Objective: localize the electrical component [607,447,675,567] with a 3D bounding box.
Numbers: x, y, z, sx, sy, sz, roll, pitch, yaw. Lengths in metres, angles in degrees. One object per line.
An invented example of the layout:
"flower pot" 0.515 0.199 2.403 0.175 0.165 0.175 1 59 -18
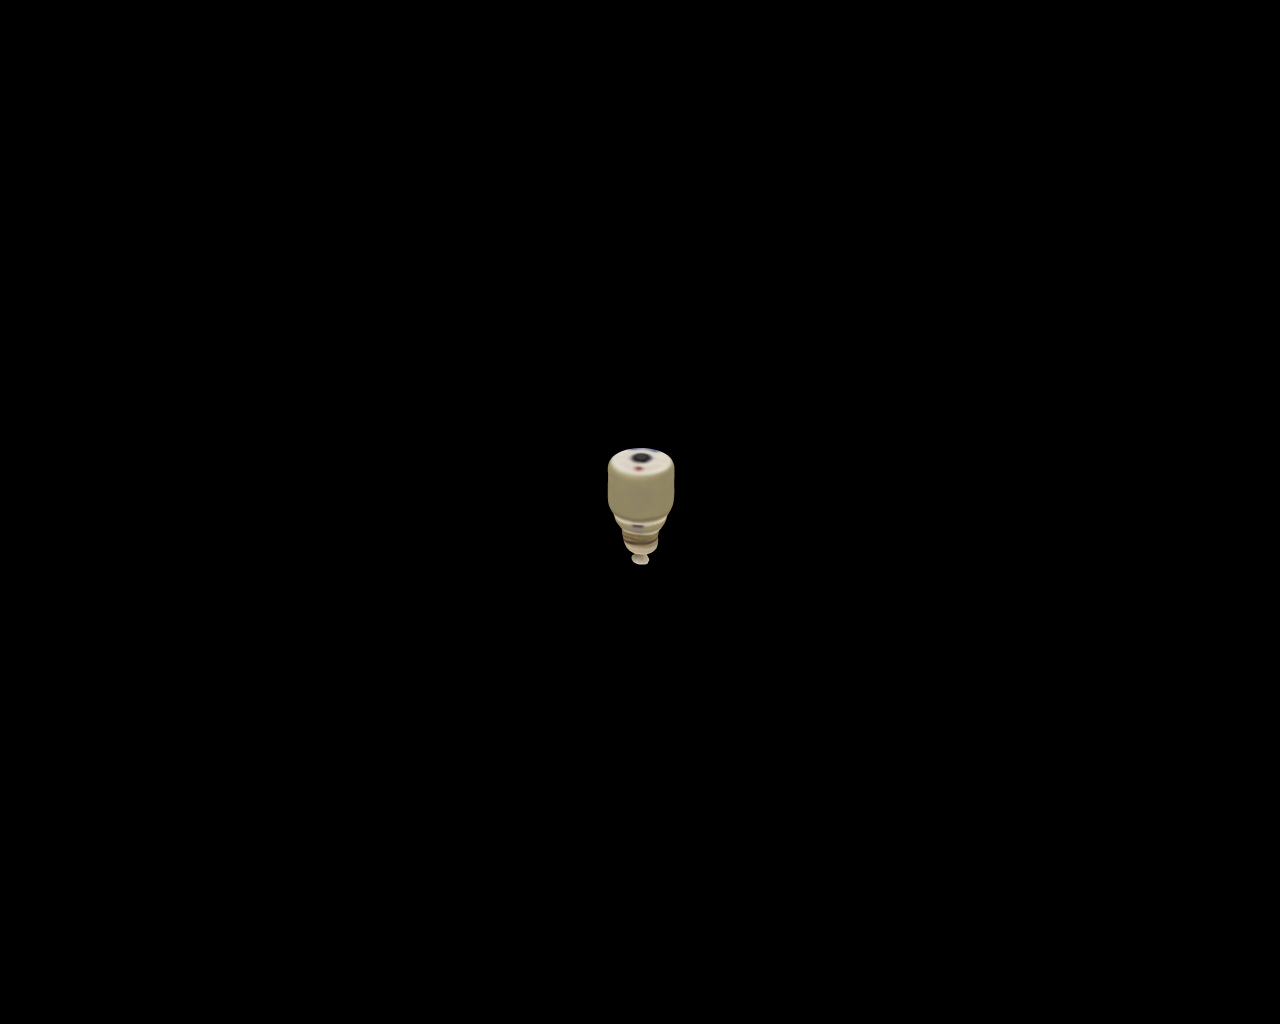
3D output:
"electrical component" 0.001 -0.003 0.650 0.040 0.078 0.040 0 30 0
